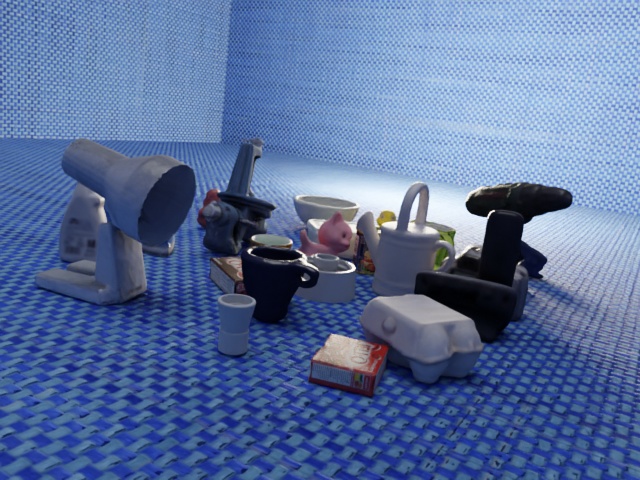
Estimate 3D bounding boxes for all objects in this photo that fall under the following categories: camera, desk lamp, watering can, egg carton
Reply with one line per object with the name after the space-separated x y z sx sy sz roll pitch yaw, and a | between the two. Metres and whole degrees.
0.289 0.060 0.978 0.142 0.101 0.137 15 15 30 | camera
-0.280 -0.025 0.784 0.202 0.213 0.118 11 14 18 | desk lamp
0.141 -0.003 0.960 0.172 0.194 0.101 9 13 9 | watering can
0.121 0.117 0.709 0.107 0.069 0.149 -1 15 -32 | egg carton

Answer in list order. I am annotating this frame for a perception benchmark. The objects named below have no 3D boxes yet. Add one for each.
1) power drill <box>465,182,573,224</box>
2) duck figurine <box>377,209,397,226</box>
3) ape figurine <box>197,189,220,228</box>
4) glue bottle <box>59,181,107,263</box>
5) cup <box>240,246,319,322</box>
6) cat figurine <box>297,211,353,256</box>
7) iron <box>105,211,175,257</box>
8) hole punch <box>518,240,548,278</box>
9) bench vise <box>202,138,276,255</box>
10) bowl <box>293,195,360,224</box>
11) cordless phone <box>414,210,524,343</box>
0.362 -0.011 1.086 0.076 0.208 0.228 -1 15 -30 | power drill
0.154 -0.029 1.327 0.077 0.086 0.104 9 13 7 | duck figurine
-0.237 -0.069 1.278 0.078 0.092 0.075 -6 18 -44 | ape figurine
-0.378 -0.048 0.924 0.078 0.173 0.037 8 13 4 | glue bottle
-0.055 0.066 0.780 0.117 0.095 0.092 14 15 28 | cup
0.009 0.004 1.034 0.128 0.118 0.067 -4 17 -40 | cat figurine
-0.339 -0.068 1.105 0.119 0.141 0.257 -3 16 -37 | iron
0.423 0.026 1.220 0.101 0.091 0.108 5 13 -10 | hole punch
-0.148 -0.088 1.117 0.121 0.220 0.207 7 13 2 | bench vise
0.013 -0.061 1.418 0.167 0.075 0.167 7 13 -1 | bowl
0.217 0.041 0.833 0.147 0.185 0.094 10 13 13 | cordless phone
